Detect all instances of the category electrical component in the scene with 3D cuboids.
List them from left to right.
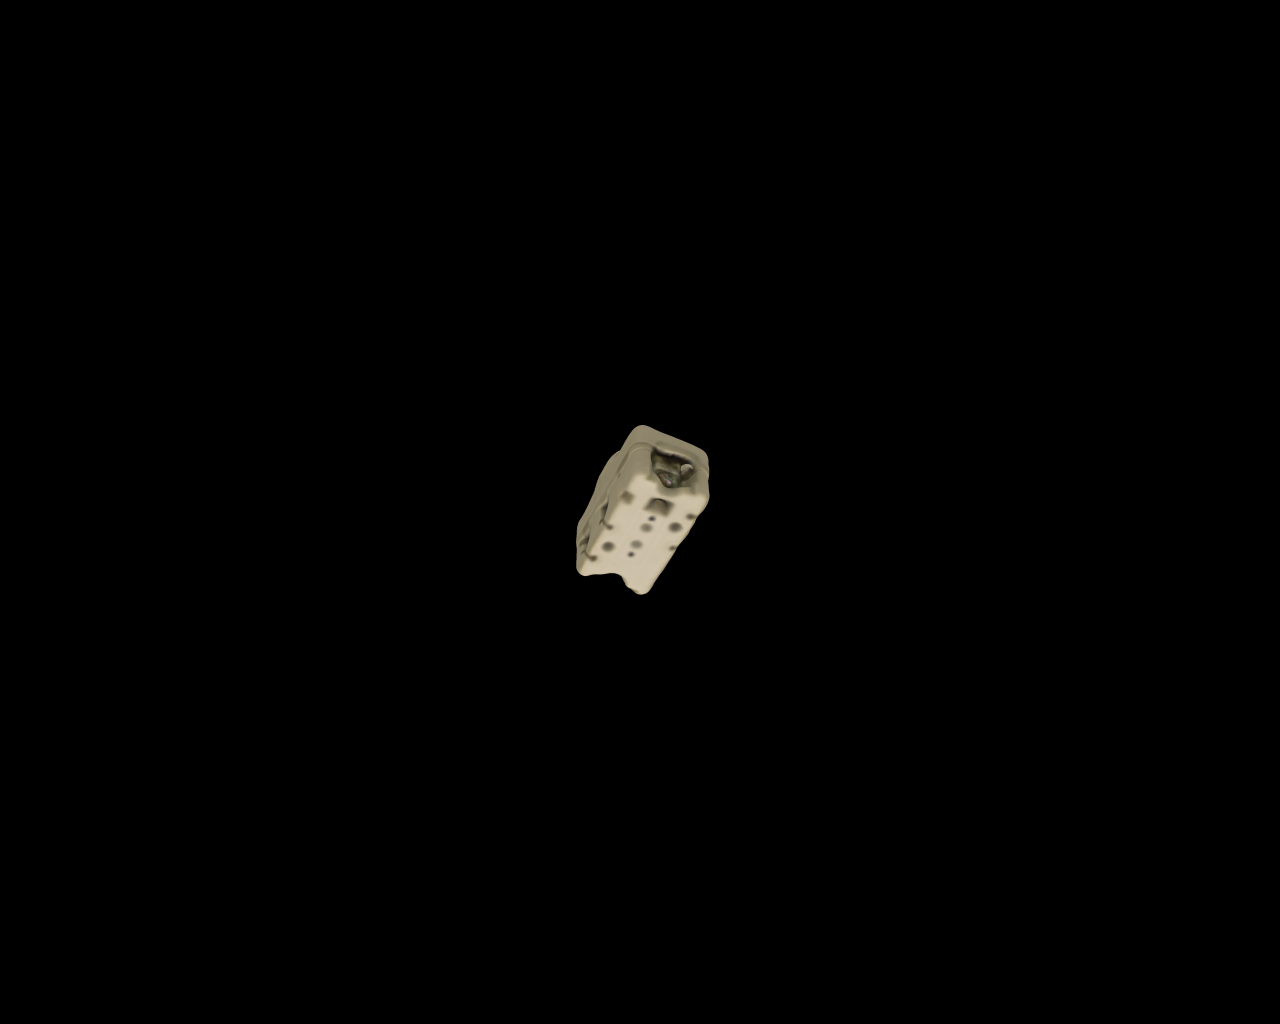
[{"bbox_3d":[0.001,-0.003,0.650,0.050,0.089,0.056,21,36,-16],"label":"electrical component"}]
